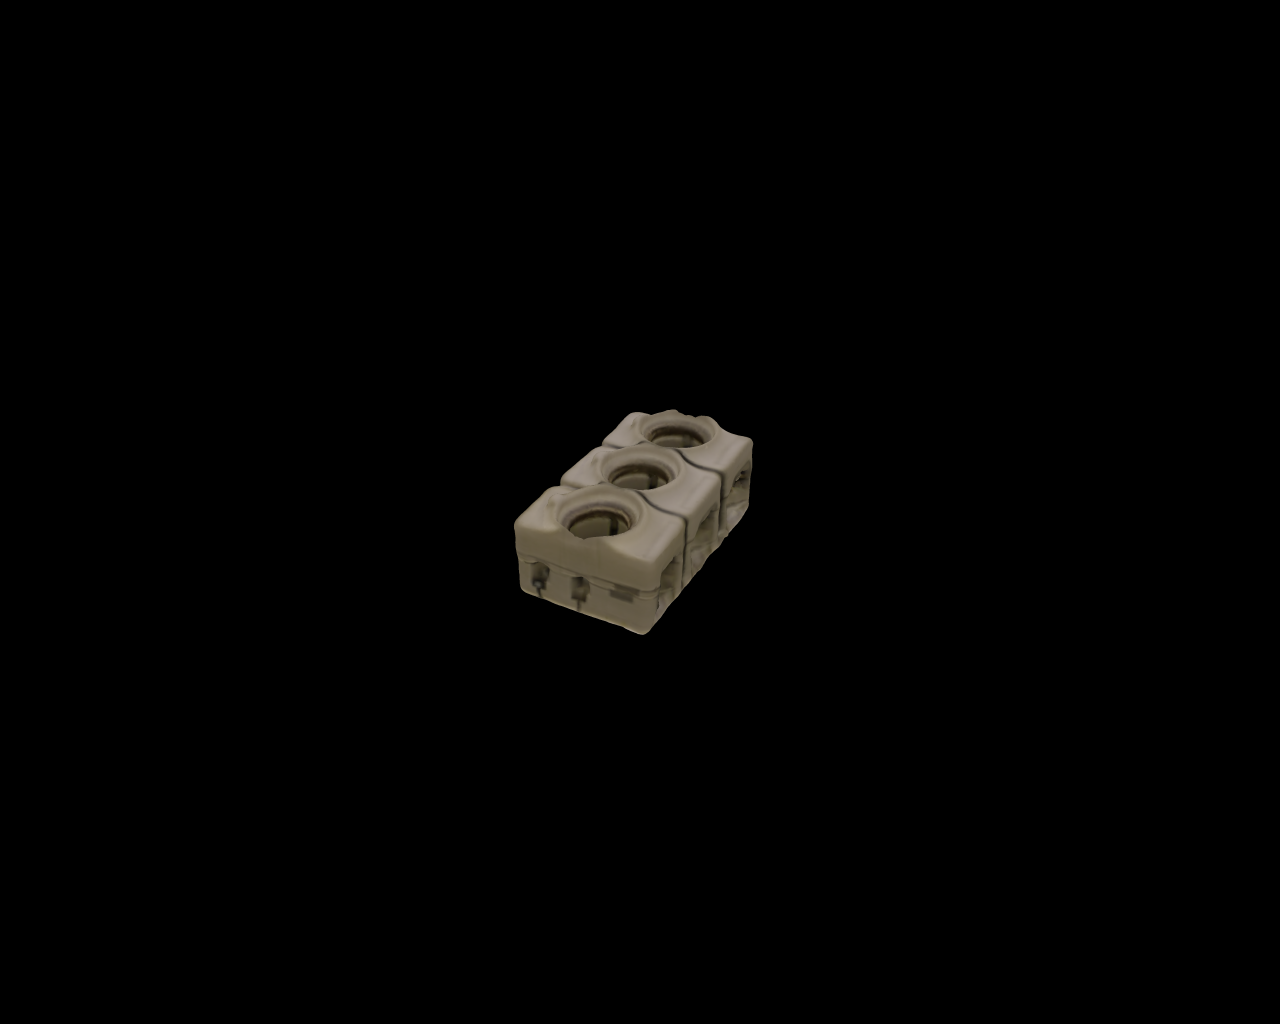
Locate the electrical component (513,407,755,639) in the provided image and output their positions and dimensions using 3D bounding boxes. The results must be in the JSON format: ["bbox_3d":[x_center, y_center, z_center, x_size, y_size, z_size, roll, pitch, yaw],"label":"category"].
[{"bbox_3d":[0.001,-0.003,0.650,0.089,0.061,0.150,16,37,22],"label":"electrical component"}]
